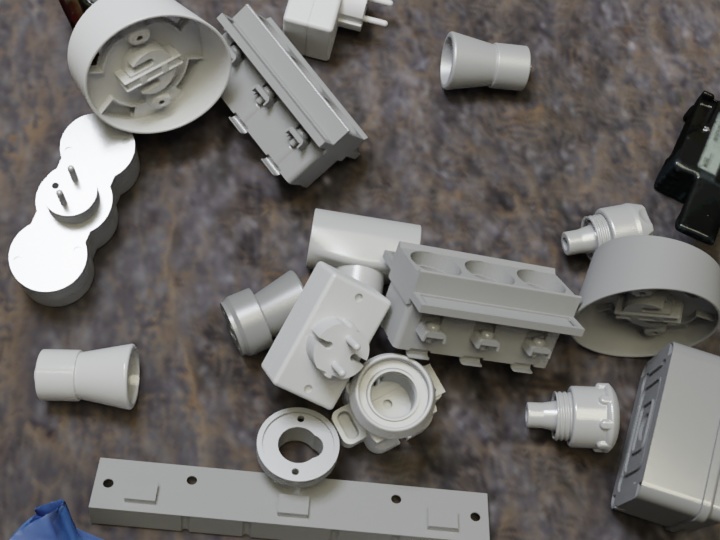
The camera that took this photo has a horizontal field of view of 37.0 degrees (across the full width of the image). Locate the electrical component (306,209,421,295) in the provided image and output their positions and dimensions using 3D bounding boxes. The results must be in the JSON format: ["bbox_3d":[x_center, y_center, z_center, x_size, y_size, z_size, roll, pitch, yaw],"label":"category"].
[{"bbox_3d":[0.000,0.000,0.763,0.077,0.043,0.079,9,71,-2],"label":"electrical component"}]

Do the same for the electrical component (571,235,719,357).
[{"bbox_3d":[0.201,0.021,0.749,0.099,0.099,0.064,18,65,1],"label":"electrical component"}]

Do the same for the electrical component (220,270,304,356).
[{"bbox_3d":[-0.064,0.031,0.746,0.055,0.045,0.045,-23,75,-12],"label":"electrical component"}]

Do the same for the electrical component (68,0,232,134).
[{"bbox_3d":[-0.147,-0.143,0.740,0.099,0.099,0.064,-34,56,-15],"label":"electrical component"}]

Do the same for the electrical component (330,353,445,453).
[{"bbox_3d":[0.020,0.089,0.729,0.078,0.057,0.058,-26,76,-13],"label":"electrical component"}]

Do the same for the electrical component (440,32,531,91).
[{"bbox_3d":[0.098,-0.158,0.828,0.065,0.044,0.044,4,71,-9],"label":"electrical component"}]

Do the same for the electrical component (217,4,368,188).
[{"bbox_3d":[-0.060,-0.124,0.785,0.063,0.079,0.121,-41,78,13],"label":"electrical component"}]

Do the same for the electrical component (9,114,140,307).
[{"bbox_3d":[-0.198,-0.048,0.744,0.052,0.073,0.138,19,71,1],"label":"electrical component"}]

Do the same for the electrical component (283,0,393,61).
[{"bbox_3d":[-0.013,-0.206,0.829,0.076,0.047,0.083,14,71,-1],"label":"electrical component"}]

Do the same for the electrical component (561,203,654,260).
[{"bbox_3d":[0.180,-0.024,0.789,0.062,0.043,0.043,-10,73,-8],"label":"electrical component"}]

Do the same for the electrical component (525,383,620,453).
[{"bbox_3d":[0.146,0.101,0.744,0.062,0.048,0.048,2,71,2],"label":"electrical component"}]

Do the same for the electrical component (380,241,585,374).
[{"bbox_3d":[0.079,0.027,0.731,0.121,0.078,0.063,9,114,-22],"label":"electrical component"}]

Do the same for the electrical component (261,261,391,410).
[{"bbox_3d":[-0.017,0.048,0.699,0.047,0.076,0.083,28,93,-22],"label":"electrical component"}]

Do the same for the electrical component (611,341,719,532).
[{"bbox_3d":[0.218,0.114,0.728,0.057,0.078,0.113,18,71,4],"label":"electrical component"}]

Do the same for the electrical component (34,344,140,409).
[{"bbox_3d":[-0.185,0.071,0.724,0.065,0.044,0.044,1,71,0],"label":"electrical component"}]
